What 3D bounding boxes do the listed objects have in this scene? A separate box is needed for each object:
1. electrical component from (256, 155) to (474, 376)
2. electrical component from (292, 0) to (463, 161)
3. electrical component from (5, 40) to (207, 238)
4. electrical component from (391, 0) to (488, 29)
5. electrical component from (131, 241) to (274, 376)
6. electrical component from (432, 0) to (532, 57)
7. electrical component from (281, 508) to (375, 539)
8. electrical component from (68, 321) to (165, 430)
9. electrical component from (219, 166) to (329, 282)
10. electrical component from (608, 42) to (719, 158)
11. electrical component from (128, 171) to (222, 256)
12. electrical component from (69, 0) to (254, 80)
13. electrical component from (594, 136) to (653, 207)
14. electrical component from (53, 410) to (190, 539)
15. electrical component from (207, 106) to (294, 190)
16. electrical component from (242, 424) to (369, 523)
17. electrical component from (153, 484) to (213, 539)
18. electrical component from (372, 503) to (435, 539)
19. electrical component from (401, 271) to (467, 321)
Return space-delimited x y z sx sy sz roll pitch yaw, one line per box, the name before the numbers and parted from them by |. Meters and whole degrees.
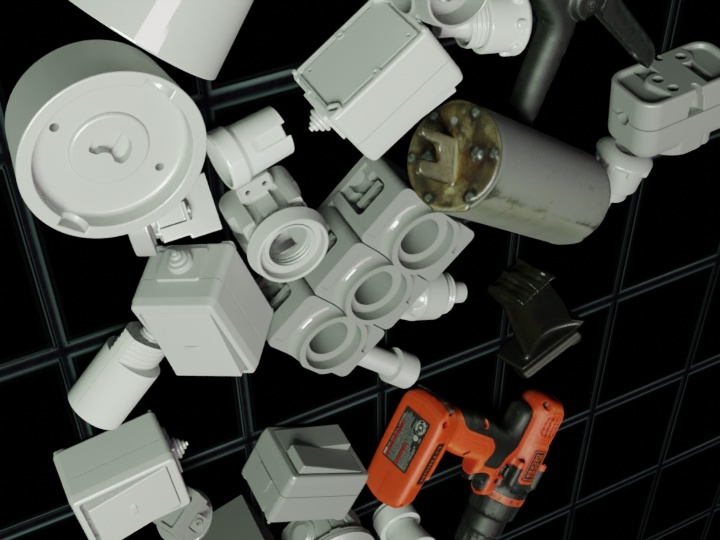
electrical component | 0.000 0.000 0.786 0.150 0.061 0.089 -48 137 12
electrical component | 0.008 -0.117 0.686 0.096 0.061 0.061 -43 138 6
electrical component | -0.149 -0.079 0.616 0.108 0.060 0.108 -18 135 -20
electrical component | 0.036 -0.192 0.627 0.044 0.077 0.079 -27 137 -12
electrical component | -0.107 0.025 0.719 0.062 0.061 0.096 -1 142 21
electrical component | 0.079 -0.163 0.707 0.062 0.048 0.048 -8 131 -19
electrical component | -0.030 0.257 1.004 0.080 0.051 0.080 -18 135 -20
electrical component | -0.163 0.067 0.751 0.043 0.043 0.081 24 111 -44
electrical component | -0.056 -0.029 0.726 0.058 0.057 0.078 -30 138 -7
electrical component | 0.244 -0.130 0.840 0.095 0.053 0.059 -23 136 -15
electrical component | -0.121 -0.037 0.679 0.055 0.066 0.048 -19 101 -8
electrical component | -0.105 -0.152 0.550 0.108 0.108 0.060 23 106 -44
electrical component | 0.204 -0.074 0.871 0.048 0.048 0.062 -8 137 -29
electrical component | -0.172 0.157 0.812 0.096 0.061 0.061 -23 136 -15
electrical component | -0.071 -0.079 0.686 0.046 0.040 0.040 -31 138 -16
electrical component | -0.039 0.169 0.911 0.096 0.061 0.061 7 123 -38
electrical component | -0.147 0.194 0.866 0.048 0.066 0.055 -56 155 -18
electrical component | 0.042 0.256 1.048 0.045 0.055 0.045 -18 135 -20
electrical component | 0.057 0.018 0.855 0.062 0.043 0.043 -1 127 -35
